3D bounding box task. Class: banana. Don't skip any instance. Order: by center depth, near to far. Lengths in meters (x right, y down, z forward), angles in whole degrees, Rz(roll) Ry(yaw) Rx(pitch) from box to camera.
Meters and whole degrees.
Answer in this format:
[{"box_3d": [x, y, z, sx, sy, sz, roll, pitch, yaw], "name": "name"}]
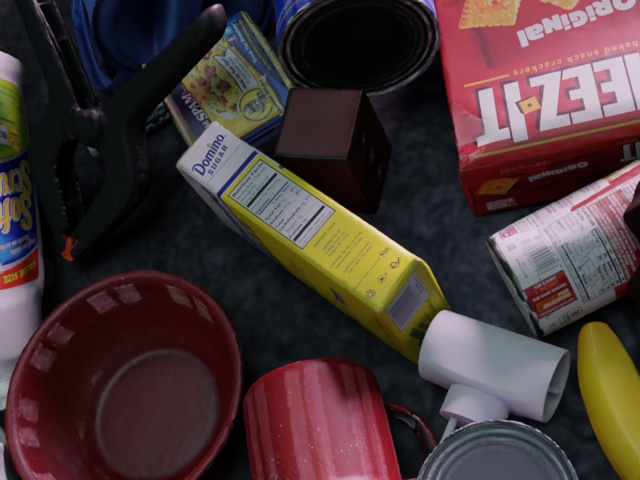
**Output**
[{"box_3d": [0.199, 0.124, 0.562, 0.069, 0.037, 0.198, -44, 58, -10], "name": "banana"}]

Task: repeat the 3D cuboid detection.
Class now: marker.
[{"box_3d": [-0.119, -0.097, 0.796, 0.121, 0.020, 0.020, -30, 59, 4], "name": "marker"}]

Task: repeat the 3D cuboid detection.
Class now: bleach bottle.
[{"box_3d": [-0.228, -0.008, 0.734, 0.068, 0.102, 0.251, -17, 80, 17], "name": "bleach bottle"}]

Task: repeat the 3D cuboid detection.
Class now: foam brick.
[{"box_3d": [0.010, -0.057, 0.696, 0.051, 0.078, 0.053, 5, 68, 21], "name": "foam brick"}]

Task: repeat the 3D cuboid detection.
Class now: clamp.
[{"box_3d": [-0.160, -0.089, 0.725, 0.165, 0.036, 0.210, 27, 115, 15], "name": "clamp"}]

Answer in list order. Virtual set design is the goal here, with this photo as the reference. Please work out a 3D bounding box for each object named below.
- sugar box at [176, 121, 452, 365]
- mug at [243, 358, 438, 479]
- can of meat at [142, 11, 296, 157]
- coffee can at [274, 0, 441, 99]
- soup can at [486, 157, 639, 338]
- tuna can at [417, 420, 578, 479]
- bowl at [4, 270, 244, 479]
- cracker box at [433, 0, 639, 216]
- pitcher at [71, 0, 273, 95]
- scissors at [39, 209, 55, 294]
[{"box_3d": [-0.004, 0.001, 0.663, 0.176, 0.093, 0.048, 32, 78, 31], "name": "sugar box"}, {"box_3d": [0.012, 0.120, 0.609, 0.117, 0.093, 0.081, -2, 54, -15], "name": "mug"}, {"box_3d": [-0.062, -0.098, 0.746, 0.084, 0.057, 0.102, -31, 74, 0], "name": "can of meat"}, {"box_3d": [0.018, -0.178, 0.697, 0.103, 0.102, 0.140, -15, 58, 13], "name": "coffee can"}, {"box_3d": [0.156, 0.005, 0.617, 0.102, 0.068, 0.068, -28, 59, 6], "name": "soup can"}, {"box_3d": [0.094, 0.140, 0.556, 0.086, 0.033, 0.086, -9, 61, 15], "name": "tuna can"}, {"box_3d": [-0.114, 0.103, 0.674, 0.162, 0.055, 0.162, -8, 62, 16], "name": "bowl"}, {"box_3d": [0.158, -0.138, 0.685, 0.164, 0.072, 0.213, -12, 62, 15], "name": "cracker box"}, {"box_3d": [-0.143, -0.237, 0.821, 0.149, 0.145, 0.243, -22, 55, -6], "name": "pitcher"}, {"box_3d": [-0.288, 0.016, 0.802, 0.202, 0.016, 0.096, -2, 67, 17], "name": "scissors"}]
